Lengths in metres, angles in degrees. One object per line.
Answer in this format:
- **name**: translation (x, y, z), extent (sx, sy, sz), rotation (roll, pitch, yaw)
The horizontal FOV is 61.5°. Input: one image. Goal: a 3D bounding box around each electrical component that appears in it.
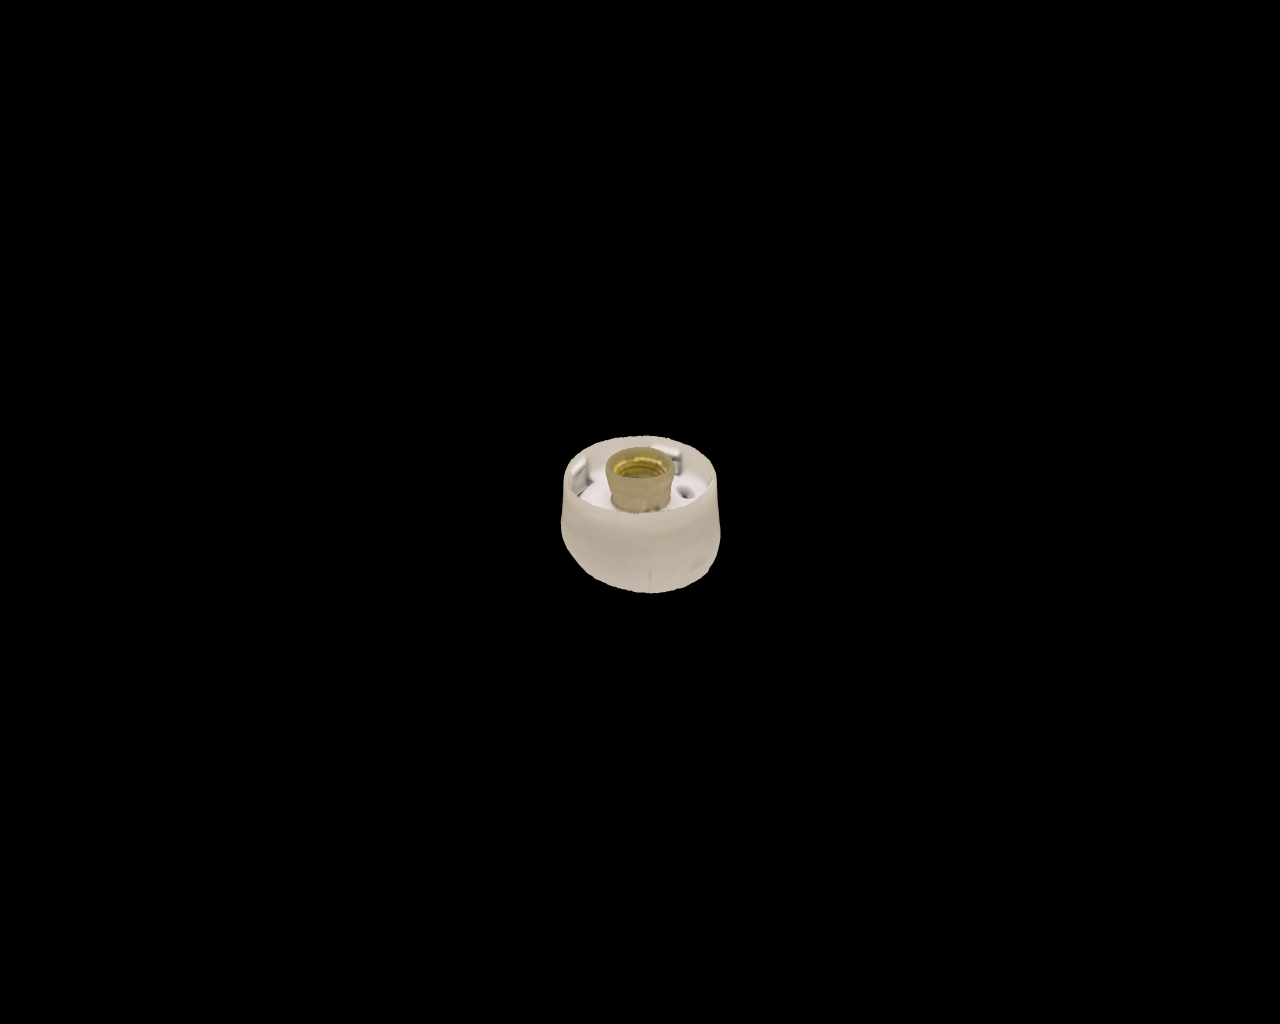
- **electrical component**: translation (0.001, -0.003, 0.650), extent (0.099, 0.064, 0.099), rotation (0, 34, 0)
